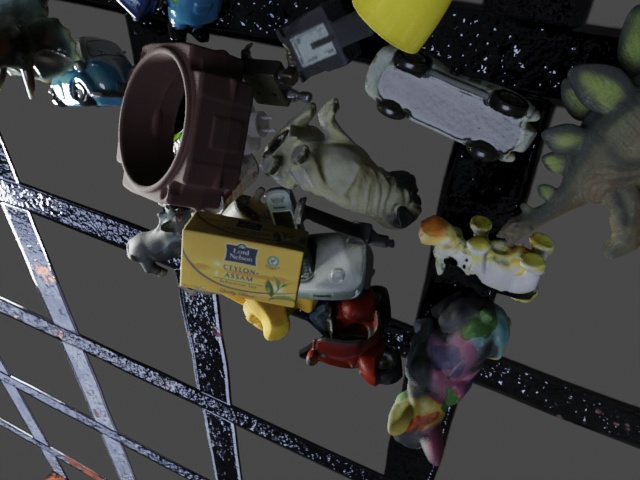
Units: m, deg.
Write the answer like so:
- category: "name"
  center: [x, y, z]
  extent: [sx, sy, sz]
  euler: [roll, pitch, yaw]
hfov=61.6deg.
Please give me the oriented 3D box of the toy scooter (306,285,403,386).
- category: "toy scooter"
  center: [0.045, 0.140, 0.807]
  extent: [0.135, 0.184, 0.075]
  euler: [-6, 131, 2]

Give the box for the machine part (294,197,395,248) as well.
- category: "machine part"
  center: [0.028, -0.018, 0.733]
  extent: [0.139, 0.039, 0.084]
  euler: [20, -176, -21]

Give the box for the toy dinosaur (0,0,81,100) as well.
- category: "toy dinosaur"
  center: [-0.440, -0.343, 0.736]
  extent: [0.405, 0.131, 0.192]
  euler: [48, 140, 36]

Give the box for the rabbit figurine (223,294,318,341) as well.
- category: "rabbit figurine"
  center: [-0.099, 0.110, 0.939]
  extent: [0.162, 0.122, 0.173]
  euler: [32, 154, 9]

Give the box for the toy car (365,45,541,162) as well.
- category: "toy car"
  center: [0.147, -0.155, 0.610]
  extent: [0.202, 0.056, 0.073]
  euler: [27, 128, 9]

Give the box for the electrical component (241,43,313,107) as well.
- category: "electrical component"
  center: [-0.064, -0.216, 0.701]
  extent: [0.102, 0.045, 0.078]
  euler: [10, 158, 29]

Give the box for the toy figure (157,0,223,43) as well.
- category: "toy figure"
  center: [-0.148, -0.324, 0.638]
  extent: [0.089, 0.082, 0.180]
  euler: [41, 139, 3]

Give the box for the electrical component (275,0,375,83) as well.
- category: "electrical component"
  center: [0.014, -0.240, 0.627]
  extent: [0.119, 0.048, 0.074]
  euler: [-14, 117, 38]

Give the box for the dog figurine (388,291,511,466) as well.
- category: "dog figurine"
  center: [0.174, 0.197, 0.762]
  extent: [0.108, 0.219, 0.191]
  euler: [36, 136, -3]

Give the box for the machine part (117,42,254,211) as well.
- category: "machine part"
  center: [-0.185, -0.149, 0.703]
  extent: [0.202, 0.087, 0.200]
  euler: [20, 103, 45]

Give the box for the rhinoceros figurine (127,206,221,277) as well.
- category: "rhinoceros figurine"
  center: [-0.249, -0.011, 0.939]
  extent: [0.190, 0.073, 0.112]
  euler: [-25, 127, 20]

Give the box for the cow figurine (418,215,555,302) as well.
- category: "cow figurine"
  center: [0.210, 0.024, 0.709]
  extent: [0.168, 0.068, 0.098]
  euler: [18, 138, 20]

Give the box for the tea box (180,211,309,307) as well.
- category: "tea box"
  center: [-0.107, 0.027, 0.769]
  extent: [0.170, 0.068, 0.098]
  euler: [10, 119, 2]

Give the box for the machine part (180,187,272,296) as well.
- category: "machine part"
  center: [-0.152, 0.010, 0.874]
  extent: [0.079, 0.079, 0.243]
  euler: [41, 114, -3]

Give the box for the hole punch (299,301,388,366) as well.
- category: "hole punch"
  center: [0.035, 0.157, 0.922]
  extent: [0.115, 0.092, 0.142]
  euler: [20, 140, -27]

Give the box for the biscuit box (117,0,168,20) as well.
- category: "biscuit box"
  center: [-0.275, -0.379, 0.684]
  extent: [0.202, 0.063, 0.059]
  euler: [44, 134, -7]

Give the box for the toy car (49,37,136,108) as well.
- category: "toy car"
  center: [-0.338, -0.251, 0.811]
  extent: [0.162, 0.109, 0.102]
  euler: [13, 108, 37]

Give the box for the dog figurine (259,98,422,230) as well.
- category: "dog figurine"
  center: [0.027, -0.079, 0.726]
  extent: [0.190, 0.121, 0.172]
  euler: [39, 172, -26]

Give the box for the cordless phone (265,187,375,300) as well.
- category: "cordless phone"
  center: [-0.001, -0.002, 0.808]
  extent: [0.147, 0.089, 0.184]
  euler: [-2, 119, 34]

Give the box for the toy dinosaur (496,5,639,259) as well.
- category: "toy dinosaur"
  center: [0.343, -0.125, 0.480]
  extent: [0.198, 0.105, 0.471]
  euler: [48, 130, -5]
